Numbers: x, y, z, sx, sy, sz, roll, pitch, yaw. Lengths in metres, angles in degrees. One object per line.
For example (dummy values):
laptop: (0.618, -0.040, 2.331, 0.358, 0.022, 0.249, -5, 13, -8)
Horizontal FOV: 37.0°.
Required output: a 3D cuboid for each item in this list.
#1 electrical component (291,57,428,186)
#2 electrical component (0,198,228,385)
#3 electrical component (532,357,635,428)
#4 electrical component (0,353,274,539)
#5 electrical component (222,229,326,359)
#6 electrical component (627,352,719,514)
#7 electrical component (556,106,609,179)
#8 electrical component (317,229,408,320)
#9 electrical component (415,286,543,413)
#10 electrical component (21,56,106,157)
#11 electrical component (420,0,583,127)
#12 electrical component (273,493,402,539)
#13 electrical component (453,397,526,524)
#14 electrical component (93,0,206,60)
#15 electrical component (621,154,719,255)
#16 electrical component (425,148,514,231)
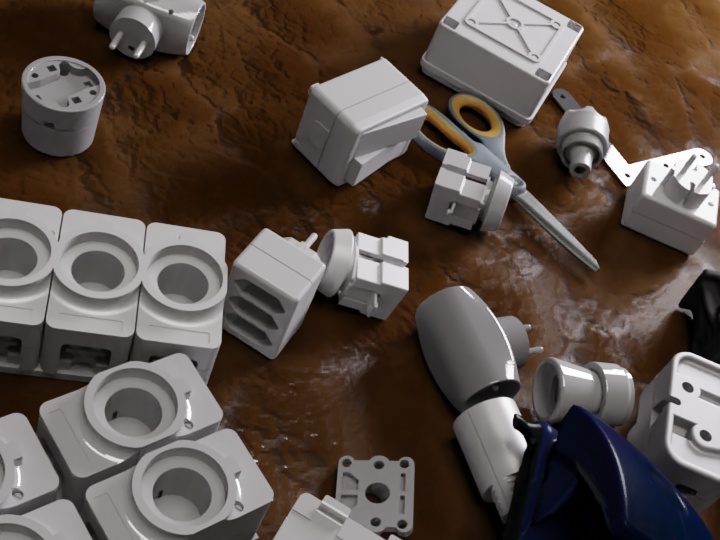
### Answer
electrical component: (0.007, -0.113, 0.821, 0.096, 0.061, 0.061, -30, 67, -37)
electrical component: (-0.160, 0.014, 0.647, 0.150, 0.061, 0.089, 9, 49, -15)
electrical component: (0.150, 0.083, 0.723, 0.055, 0.045, 0.045, 7, 50, -17)
electrical component: (-0.152, 0.123, 0.559, 0.186, 0.060, 0.105, -20, 61, -33)
electrical component: (-0.049, 0.005, 0.696, 0.047, 0.065, 0.076, 32, 47, 6)
electrical component: (0.215, 0.111, 0.715, 0.054, 0.059, 0.095, 23, 47, -2)
electrical component: (0.185, -0.103, 0.895, 0.043, 0.043, 0.062, 19, 48, -5)
electrical component: (0.000, 0.000, 0.735, 0.055, 0.048, 0.066, 17, 47, -17)
electrical component: (0.087, 0.052, 0.726, 0.079, 0.043, 0.077, -7, 55, -27)
electrical component: (-0.207, -0.112, 0.745, 0.055, 0.047, 0.055, 11, 48, -13)
electrical component: (0.125, -0.194, 0.939, 0.109, 0.056, 0.108, 31, 47, 5)
electrical component: (0.005, 0.176, 0.575, 0.121, 0.063, 0.078, 30, 47, 5)
electrical component: (0.092, 0.125, 0.666, 0.043, 0.043, 0.081, -5, 54, -25)
electrical component: (-0.168, -0.190, 0.829, 0.077, 0.043, 0.079, 21, 48, -4)
electrical component: (0.260, -0.063, 0.867, 0.066, 0.076, 0.047, 24, 47, -1)
electrical component: (0.084, -0.057, 0.816, 0.055, 0.048, 0.066, 18, 47, 4)
